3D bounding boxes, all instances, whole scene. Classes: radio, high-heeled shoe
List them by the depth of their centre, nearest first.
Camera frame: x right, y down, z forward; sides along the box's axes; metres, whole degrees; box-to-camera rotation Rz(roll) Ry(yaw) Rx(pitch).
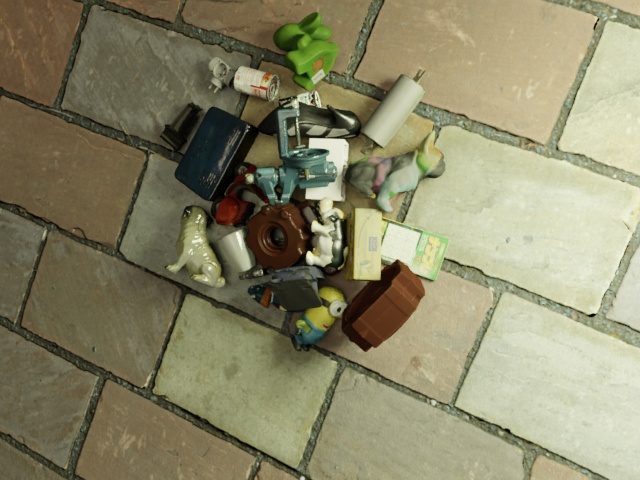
[{"bbox_3d":[-0.023,-0.283,1.349,0.249,0.145,0.086,-5,70,31],"label":"high-heeled shoe"},{"bbox_3d":[-0.275,-0.226,1.417,0.131,0.073,0.229,32,96,12],"label":"radio"}]

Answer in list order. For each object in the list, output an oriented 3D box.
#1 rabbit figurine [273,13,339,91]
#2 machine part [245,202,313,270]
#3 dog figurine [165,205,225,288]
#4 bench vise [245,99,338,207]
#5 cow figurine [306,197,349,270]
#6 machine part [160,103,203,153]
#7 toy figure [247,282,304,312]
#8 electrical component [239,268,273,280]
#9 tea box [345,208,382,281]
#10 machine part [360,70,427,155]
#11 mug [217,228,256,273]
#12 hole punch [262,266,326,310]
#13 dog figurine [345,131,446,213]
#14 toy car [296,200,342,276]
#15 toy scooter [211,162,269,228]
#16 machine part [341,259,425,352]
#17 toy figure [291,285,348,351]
[{"bbox_3d":[-0.045,-0.489,1.336,0.159,0.121,0.170,-44,66,7],"label":"rabbit figurine"},{"bbox_3d":[-0.106,-0.007,1.344,0.180,0.056,0.179,8,106,27],"label":"machine part"},{"bbox_3d":[-0.307,0.017,1.424,0.172,0.121,0.190,26,79,-20],"label":"dog figurine"},{"bbox_3d":[-0.074,-0.206,1.266,0.224,0.129,0.240,-1,110,9],"label":"bench vise"},{"bbox_3d":[0.028,-0.016,1.290,0.098,0.068,0.167,12,96,15],"label":"cow figurine"},{"bbox_3d":[-0.374,-0.312,1.457,0.084,0.039,0.139,46,102,14],"label":"machine part"},{"bbox_3d":[-0.114,0.151,1.387,0.155,0.064,0.057,10,103,12],"label":"toy figure"},{"bbox_3d":[-0.160,0.086,1.397,0.094,0.063,0.021,-13,88,13],"label":"electrical component"},{"bbox_3d":[0.104,0.014,1.293,0.068,0.098,0.169,2,86,-9],"label":"tea box"},{"bbox_3d":[0.175,-0.309,1.301,0.079,0.079,0.243,38,101,10],"label":"machine part"},{"bbox_3d":[-0.221,0.034,1.408,0.110,0.081,0.107,-22,92,37],"label":"mug"},{"bbox_3d":[-0.052,0.101,1.307,0.142,0.115,0.092,-5,47,23],"label":"hole punch"},{"bbox_3d":[0.188,-0.180,1.288,0.192,0.108,0.219,40,95,13],"label":"dog figurine"},{"bbox_3d":[-0.003,-0.004,1.362,0.089,0.053,0.202,-28,87,17],"label":"toy car"},{"bbox_3d":[-0.195,-0.102,1.395,0.135,0.075,0.183,32,95,17],"label":"toy scooter"},{"bbox_3d":[0.147,0.150,1.249,0.087,0.201,0.201,43,100,-3],"label":"machine part"},{"bbox_3d":[-0.007,0.196,1.354,0.089,0.082,0.180,42,103,10],"label":"toy figure"}]
